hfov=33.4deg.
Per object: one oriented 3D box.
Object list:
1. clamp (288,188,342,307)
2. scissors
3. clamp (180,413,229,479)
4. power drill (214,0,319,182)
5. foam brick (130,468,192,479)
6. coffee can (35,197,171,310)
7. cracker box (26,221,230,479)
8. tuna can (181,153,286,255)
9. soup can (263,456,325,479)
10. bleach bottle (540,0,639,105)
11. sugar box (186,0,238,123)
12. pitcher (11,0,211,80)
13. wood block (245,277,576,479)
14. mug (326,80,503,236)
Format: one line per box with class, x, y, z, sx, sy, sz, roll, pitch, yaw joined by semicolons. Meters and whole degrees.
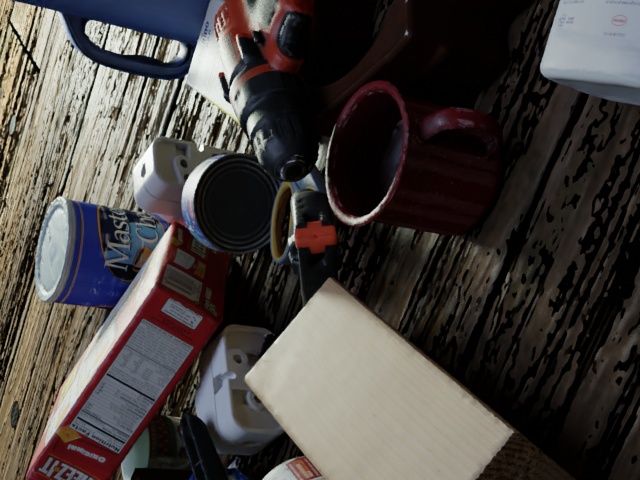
clamp;-0.005;0.001;0.756;0.171;0.039;0.120;97;160;-72
scissors;-0.006;-0.075;0.868;0.096;0.016;0.202;21;103;56
clamp;-0.068;0.218;0.779;0.164;0.210;0.036;-50;-20;-48
power drill;-0.010;-0.154;0.694;0.188;0.057;0.184;-58;36;33
foam brick;-0.128;0.237;0.931;0.051;0.078;0.053;-65;34;22
coffee can;-0.197;0.019;1.053;0.103;0.140;0.103;-26;59;55
cracker box;-0.164;0.107;0.947;0.214;0.072;0.164;-55;13;15
tuna can;-0.074;-0.031;0.911;0.034;0.086;0.086;5;86;62
soup can;0.006;0.184;0.646;0.102;0.068;0.068;38;114;58
bleach bottle;0.189;-0.193;0.530;0.103;0.068;0.251;24;100;58
sugar box;-0.068;-0.162;0.982;0.176;0.048;0.093;46;120;59
pitcher;-0.202;-0.261;1.046;0.145;0.242;0.149;-35;58;49
wood block;0.050;0.115;0.622;0.091;0.090;0.206;-51;33;-1
mug;0.068;-0.052;0.676;0.117;0.081;0.093;-36;51;51
